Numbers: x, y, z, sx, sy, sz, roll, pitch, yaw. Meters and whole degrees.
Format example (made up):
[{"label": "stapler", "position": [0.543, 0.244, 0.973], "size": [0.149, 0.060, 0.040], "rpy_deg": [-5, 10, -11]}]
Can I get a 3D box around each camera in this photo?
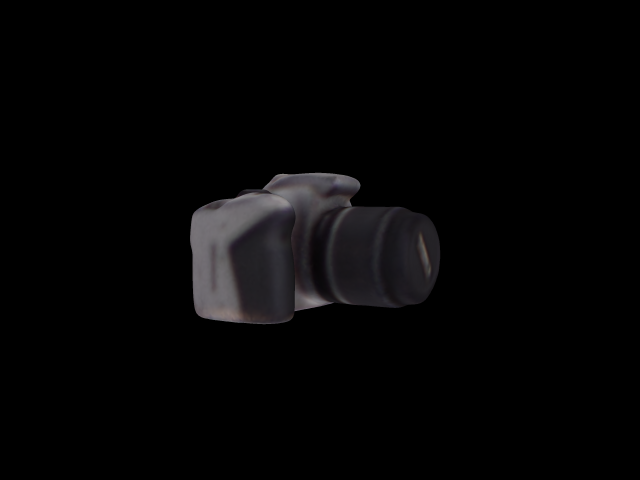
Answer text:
[{"label": "camera", "position": [0.004, 0.001, 0.400], "size": [0.136, 0.101, 0.144], "rpy_deg": [1, 2, 35]}]
